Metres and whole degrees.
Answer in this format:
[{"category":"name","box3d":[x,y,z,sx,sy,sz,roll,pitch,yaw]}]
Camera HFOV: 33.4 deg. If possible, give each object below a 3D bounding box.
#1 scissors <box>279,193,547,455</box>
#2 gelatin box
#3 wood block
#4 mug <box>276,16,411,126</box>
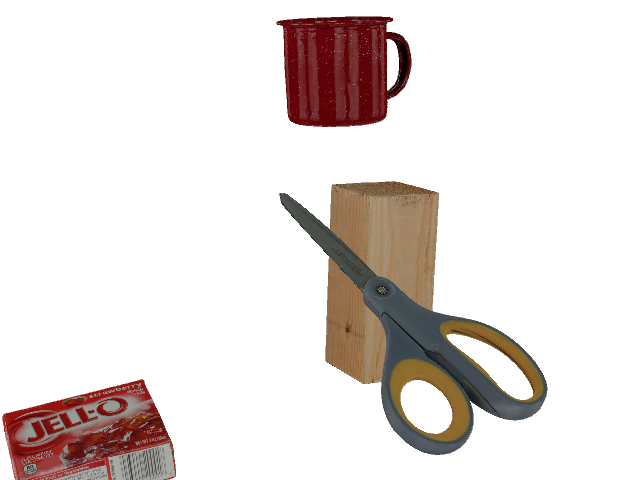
[{"category":"scissors","box3d":[0.028,0.046,0.592,0.202,0.016,0.096,31,52,22]},{"category":"gelatin box","box3d":[-0.137,0.120,0.629,0.089,0.030,0.073,-12,26,-18]},{"category":"wood block","box3d":[0.066,0.043,1.188,0.090,0.206,0.091,-5,14,-29]},{"category":"mug","box3d":[0.023,-0.138,0.864,0.117,0.081,0.093,-10,16,-30]}]
